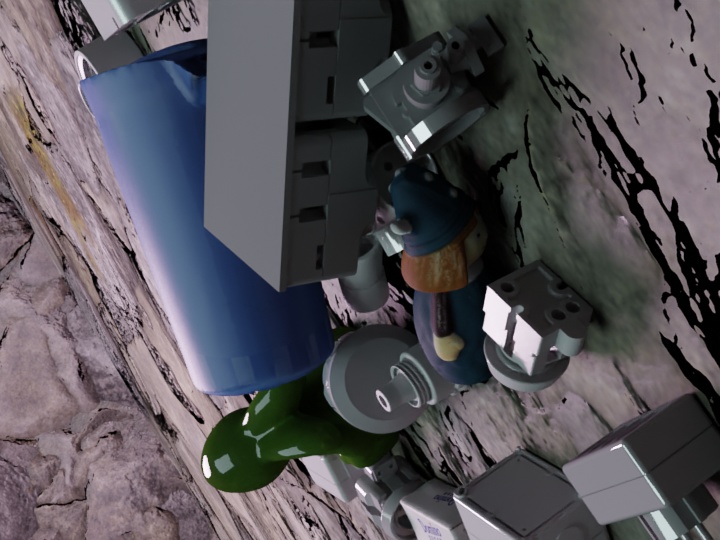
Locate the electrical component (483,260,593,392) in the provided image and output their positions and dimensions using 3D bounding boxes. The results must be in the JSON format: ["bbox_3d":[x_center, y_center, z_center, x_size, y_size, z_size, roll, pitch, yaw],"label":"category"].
[{"bbox_3d":[0.094,0.034,0.588,0.066,0.048,0.055,46,149,33],"label":"electrical component"}]

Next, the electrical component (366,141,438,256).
[{"bbox_3d":[0.023,-0.034,0.664,0.079,0.044,0.077,60,161,-2],"label":"electrical component"}]

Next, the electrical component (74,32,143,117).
[{"bbox_3d":[-0.250,-0.184,1.091,0.108,0.060,0.108,49,158,28],"label":"electrical component"}]

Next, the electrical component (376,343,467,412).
[{"bbox_3d":[0.041,0.076,0.751,0.048,0.062,0.048,49,158,28],"label":"electrical component"}]

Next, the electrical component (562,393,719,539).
[{"bbox_3d":[0.156,0.114,0.548,0.075,0.047,0.083,56,161,10],"label":"electrical component"}]

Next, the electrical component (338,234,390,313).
[{"bbox_3d":[0.000,0.000,0.777,0.044,0.044,0.065,44,160,38],"label":"electrical component"}]

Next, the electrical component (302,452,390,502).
[{"bbox_3d":[-0.011,0.181,1.031,0.061,0.062,0.096,65,160,-14],"label":"electrical component"}]

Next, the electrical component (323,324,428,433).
[{"bbox_3d":[0.012,0.080,0.807,0.080,0.080,0.051,61,166,-5],"label":"electrical component"}]

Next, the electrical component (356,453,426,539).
[{"bbox_3d":[0.036,0.206,0.961,0.057,0.058,0.078,34,148,57],"label":"electrical component"}]

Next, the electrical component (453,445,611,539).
[{"bbox_3d":[0.111,0.167,0.713,0.096,0.062,0.061,24,140,59],"label":"electrical component"}]

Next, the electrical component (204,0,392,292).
[{"bbox_3d":[-0.040,-0.097,0.621,0.105,0.060,0.186,37,129,50],"label":"electrical component"}]

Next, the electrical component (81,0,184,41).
[{"bbox_3d":[-0.125,-0.201,0.685,0.057,0.113,0.078,61,161,-14],"label":"electrical component"}]
